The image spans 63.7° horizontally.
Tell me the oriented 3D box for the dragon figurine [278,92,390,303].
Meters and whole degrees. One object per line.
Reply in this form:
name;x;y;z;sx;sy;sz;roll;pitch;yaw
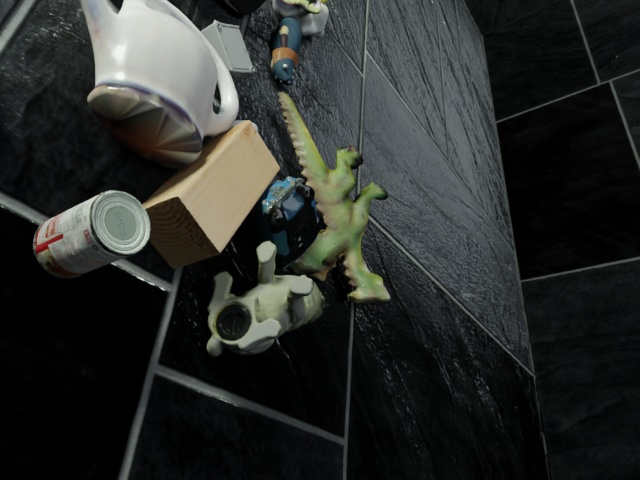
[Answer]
dragon figurine;0.003;-0.047;0.924;0.406;0.121;0.248;49;46;-19

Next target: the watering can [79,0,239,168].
watering can;-0.229;-0.231;0.640;0.343;0.103;0.229;36;46;-45

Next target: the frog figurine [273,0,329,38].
frog figurine;-0.042;-0.498;1.101;0.158;0.123;0.138;109;-43;-83
